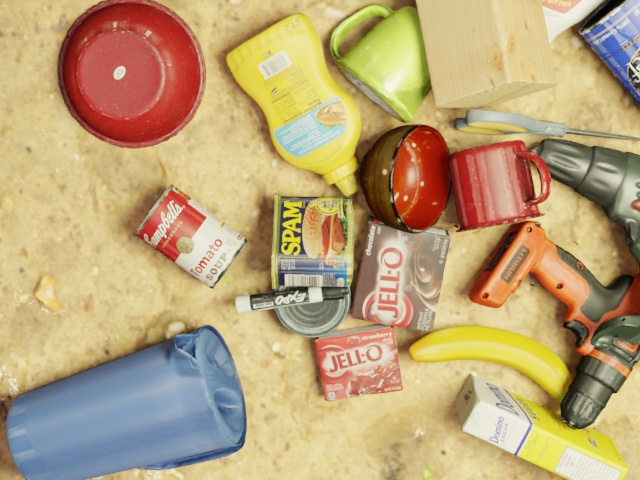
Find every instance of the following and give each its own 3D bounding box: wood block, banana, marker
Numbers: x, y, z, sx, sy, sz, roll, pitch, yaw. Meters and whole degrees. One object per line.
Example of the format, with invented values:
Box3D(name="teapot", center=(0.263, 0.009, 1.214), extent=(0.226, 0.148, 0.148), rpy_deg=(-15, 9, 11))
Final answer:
Box3D(name="wood block", center=(0.152, -0.239, 1.030), extent=(0.091, 0.090, 0.206), rpy_deg=(-13, 86, 42))
Box3D(name="banana", center=(0.192, 0.127, 1.150), extent=(0.197, 0.069, 0.037), rpy_deg=(20, 143, -6))
Box3D(name="marker", center=(-0.029, 0.061, 1.137), extent=(0.121, 0.020, 0.020), rpy_deg=(-8, 101, 5))

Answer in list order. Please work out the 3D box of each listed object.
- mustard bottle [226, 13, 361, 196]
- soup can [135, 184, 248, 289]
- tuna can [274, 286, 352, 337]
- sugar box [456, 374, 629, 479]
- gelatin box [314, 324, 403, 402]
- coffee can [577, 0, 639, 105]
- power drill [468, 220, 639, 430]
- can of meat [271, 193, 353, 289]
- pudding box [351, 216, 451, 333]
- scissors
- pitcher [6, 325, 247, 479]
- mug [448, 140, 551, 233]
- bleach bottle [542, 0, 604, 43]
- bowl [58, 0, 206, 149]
Box3D(name="mustard bottle", center=(-0.012, -0.132, 1.113), extent=(0.096, 0.058, 0.191), rpy_deg=(-27, 98, 16))
Box3D(name="soup can", center=(-0.137, -0.003, 1.143), extent=(0.102, 0.068, 0.068), rpy_deg=(36, 101, -5))
Box3D(name="tuna can", center=(-0.008, 0.062, 1.164), extent=(0.086, 0.033, 0.086), rpy_deg=(1, 101, 3))
Box3D(name="sugar box", center=(0.236, 0.209, 1.149), extent=(0.176, 0.093, 0.048), rpy_deg=(27, 101, -3))
Box3D(name="gelatin box", center=(0.043, 0.135, 1.177), extent=(0.089, 0.030, 0.073), rpy_deg=(-9, 100, 5))
Box3D(name="coffee can", center=(0.341, -0.188, 1.059), extent=(0.103, 0.103, 0.140), rpy_deg=(-41, 96, 10))
Box3D(name="power drill", center=(0.254, 0.082, 1.124), extent=(0.187, 0.057, 0.184), rpy_deg=(33, 82, -5))
Box3D(name="can of meat", center=(-0.007, 0.001, 1.122), extent=(0.084, 0.102, 0.057), rpy_deg=(1, 145, 0))
Box3D(name="pudding box", center=(0.086, 0.037, 1.151), extent=(0.090, 0.039, 0.113), rpy_deg=(10, 102, 1))
Box3D(name="scissors", center=(0.228, -0.115, 1.116), extent=(0.201, 0.096, 0.016), rpy_deg=(6, 89, -29))
Box3D(name="pitcher", center=(-0.205, 0.195, 1.164), extent=(0.243, 0.145, 0.149), rpy_deg=(-18, 88, 10))
Box3D(name="mug", center=(0.185, -0.057, 1.090), extent=(0.093, 0.117, 0.081), rpy_deg=(-11, 90, -38))
Box3D(name="bleach bottle", center=(0.258, -0.268, 1.070), extent=(0.102, 0.068, 0.251), rpy_deg=(35, 103, -3))
Box3D(name="bowl", center=(-0.203, -0.174, 1.119), extent=(0.162, 0.055, 0.162), rpy_deg=(1, 101, 3))
